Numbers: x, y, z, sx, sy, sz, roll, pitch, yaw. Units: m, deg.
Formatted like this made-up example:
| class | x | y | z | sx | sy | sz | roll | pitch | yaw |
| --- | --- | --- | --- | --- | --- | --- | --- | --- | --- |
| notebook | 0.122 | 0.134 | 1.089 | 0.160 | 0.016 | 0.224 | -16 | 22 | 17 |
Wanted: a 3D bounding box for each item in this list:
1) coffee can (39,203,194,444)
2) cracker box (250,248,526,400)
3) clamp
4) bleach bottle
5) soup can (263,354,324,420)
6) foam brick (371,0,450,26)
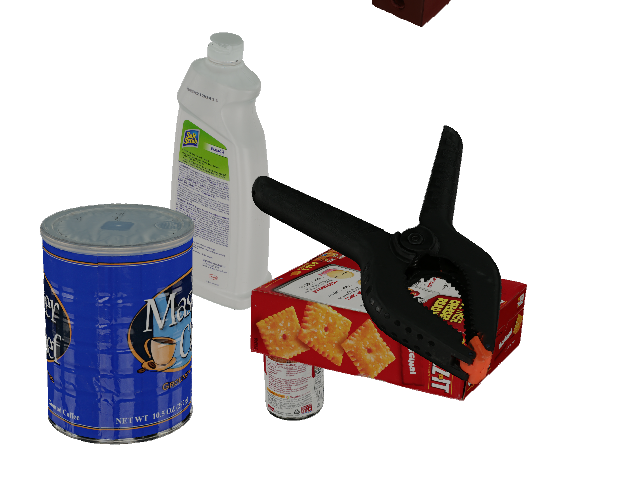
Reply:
| class | x | y | z | sx | sy | sz | roll | pitch | yaw |
| --- | --- | --- | --- | --- | --- | --- | --- | --- | --- |
| coffee can | -0.139 | 0.055 | 0.740 | 0.103 | 0.140 | 0.103 | 2 | 17 | -1 |
| cracker box | 0.065 | 0.074 | 1.004 | 0.214 | 0.072 | 0.163 | 11 | 18 | 26 |
| clamp | 0.051 | 0.009 | 0.727 | 0.164 | 0.210 | 0.036 | -12 | -39 | -11 |
| bleach bottle | -0.087 | -0.064 | 0.977 | 0.103 | 0.251 | 0.068 | 20 | 33 | 20 |
| soup can | -0.030 | 0.143 | 1.206 | 0.068 | 0.102 | 0.068 | -2 | 24 | 1 |
| foam brick | 0.078 | -0.226 | 0.876 | 0.053 | 0.051 | 0.078 | 29 | -33 | 22 |
